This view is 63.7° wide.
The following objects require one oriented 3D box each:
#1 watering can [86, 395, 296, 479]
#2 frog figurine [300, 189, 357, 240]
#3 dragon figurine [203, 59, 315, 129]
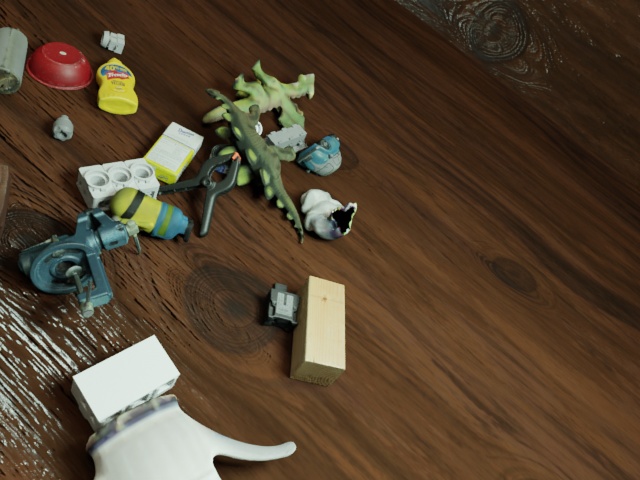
[{"bbox_3d":[-0.222,0.353,0.837,0.351,0.102,0.227,-21,64,-39],"label":"watering can"},{"bbox_3d":[0.004,-0.069,1.367,0.160,0.120,0.139,17,41,37],"label":"frog figurine"},{"bbox_3d":[-0.147,-0.402,1.562,0.242,0.120,0.418,38,58,-5],"label":"dragon figurine"}]
